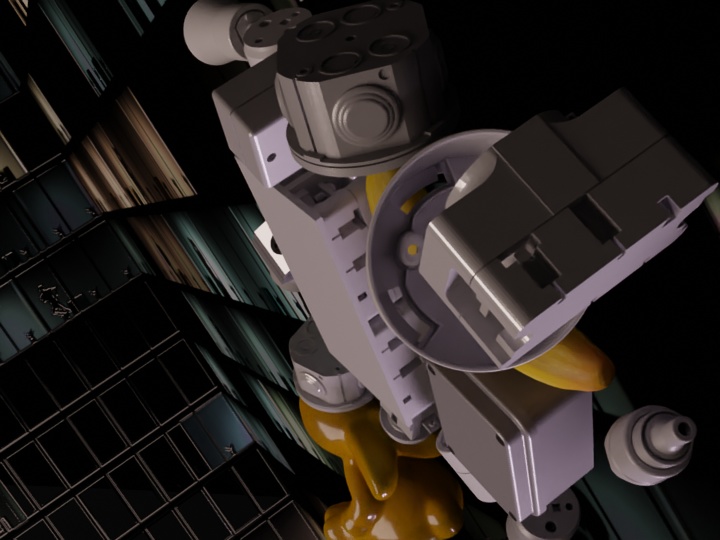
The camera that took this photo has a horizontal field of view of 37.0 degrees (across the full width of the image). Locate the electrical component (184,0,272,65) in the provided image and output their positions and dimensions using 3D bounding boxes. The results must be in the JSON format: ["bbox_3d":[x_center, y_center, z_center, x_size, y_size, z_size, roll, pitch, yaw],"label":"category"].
[{"bbox_3d":[-0.077,-0.148,0.668,0.065,0.044,0.044,23,145,57],"label":"electrical component"}]

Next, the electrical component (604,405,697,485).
[{"bbox_3d":[0.136,0.078,0.492,0.035,0.035,0.061,52,163,11],"label":"electrical component"}]

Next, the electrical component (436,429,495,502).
[{"bbox_3d":[0.086,0.120,0.713,0.047,0.055,0.055,55,166,-14],"label":"electrical component"}]

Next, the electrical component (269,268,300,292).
[{"bbox_3d":[-0.051,-0.009,0.890,0.045,0.045,0.055,54,165,5],"label":"electrical component"}]

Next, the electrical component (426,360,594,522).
[{"bbox_3d":[0.087,0.084,0.619,0.078,0.057,0.113,45,163,35],"label":"electrical component"}]

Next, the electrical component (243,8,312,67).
[{"bbox_3d":[-0.037,-0.112,0.604,0.045,0.045,0.055,39,158,48],"label":"electrical component"}]

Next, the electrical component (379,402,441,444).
[{"bbox_3d":[0.040,0.108,0.856,0.066,0.048,0.055,47,156,28],"label":"electrical component"}]

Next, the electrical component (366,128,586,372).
[{"bbox_3d":[0.050,-0.006,0.462,0.099,0.099,0.064,55,173,0],"label":"electrical component"}]

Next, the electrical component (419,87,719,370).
[{"bbox_3d":[0.069,-0.018,0.380,0.055,0.089,0.050,51,166,17],"label":"electrical component"}]

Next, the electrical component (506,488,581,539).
[{"bbox_3d":[0.122,0.166,0.717,0.045,0.045,0.055,49,165,22],"label":"electrical component"}]

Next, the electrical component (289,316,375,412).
[{"bbox_3d":[-0.020,0.076,0.910,0.080,0.080,0.051,44,157,38],"label":"electrical component"}]

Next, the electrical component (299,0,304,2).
[{"bbox_3d":[-0.045,-0.166,0.513,0.081,0.043,0.043,58,166,-13],"label":"electrical component"}]

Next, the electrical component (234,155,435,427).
[{"bbox_3d":[0.000,0.000,0.708,0.105,0.060,0.186,39,159,48],"label":"electrical component"}]

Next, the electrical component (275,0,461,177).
[{"bbox_3d":[0.002,-0.081,0.480,0.080,0.080,0.051,39,154,48],"label":"electrical component"}]

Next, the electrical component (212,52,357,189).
[{"bbox_3d":[-0.017,-0.075,0.545,0.075,0.083,0.047,48,164,28],"label":"electrical component"}]
